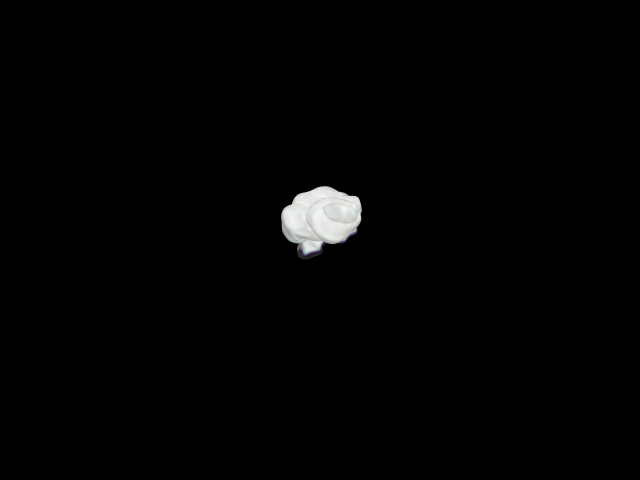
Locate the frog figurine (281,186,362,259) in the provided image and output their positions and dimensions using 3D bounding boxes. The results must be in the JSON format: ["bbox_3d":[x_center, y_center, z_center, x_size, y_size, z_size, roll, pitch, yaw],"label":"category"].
[{"bbox_3d":[0.003,-0.043,0.850,0.137,0.124,0.157,-7,-18,-2],"label":"frog figurine"}]
